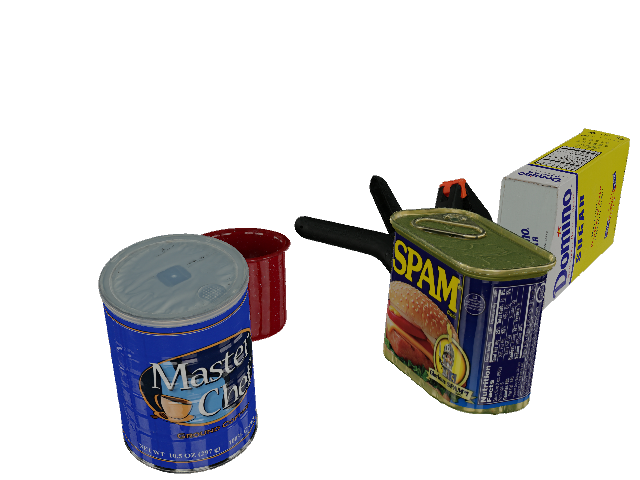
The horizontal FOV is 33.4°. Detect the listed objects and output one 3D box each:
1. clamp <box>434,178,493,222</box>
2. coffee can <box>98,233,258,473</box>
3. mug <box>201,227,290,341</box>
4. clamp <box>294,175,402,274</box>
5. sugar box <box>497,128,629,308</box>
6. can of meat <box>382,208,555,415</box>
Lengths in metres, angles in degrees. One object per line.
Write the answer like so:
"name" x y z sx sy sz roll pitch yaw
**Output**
"clamp" 0.139 0.030 1.028 0.039 0.171 0.120 -15 9 42
"coffee can" -0.099 0.081 0.767 0.103 0.140 0.103 -1 34 0
"mug" -0.084 0.042 0.966 0.117 0.081 0.093 -4 19 -7
"clamp" 0.083 0.006 1.240 0.164 0.036 0.210 -24 53 -40
"sugar box" 0.180 -0.019 0.788 0.048 0.093 0.176 13 23 25
"can of meat" 0.076 0.037 0.582 0.057 0.084 0.102 -5 21 -25
